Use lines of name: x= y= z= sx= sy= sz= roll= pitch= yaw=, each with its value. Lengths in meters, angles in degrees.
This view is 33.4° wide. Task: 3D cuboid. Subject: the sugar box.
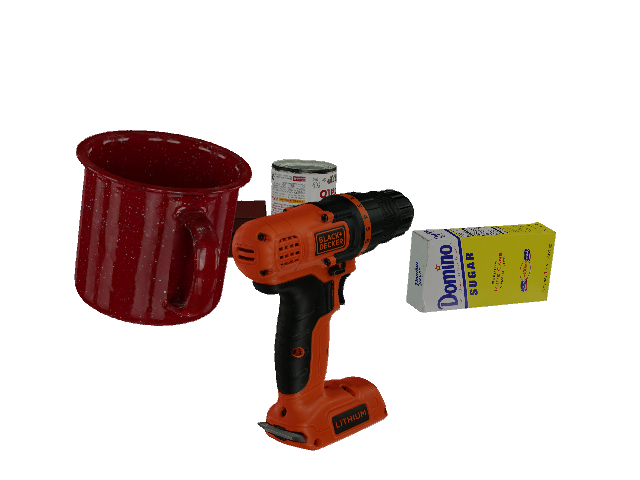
sugar box: x=0.192 y=0.032 z=1.277 sx=0.176 sy=0.093 sz=0.048 roll=-5 pitch=20 yaw=-24

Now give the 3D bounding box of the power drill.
power drill: x=0.011 y=0.057 z=0.844 sx=0.184 sy=0.188 sz=0.057 roll=-15 pitch=16 yaw=-43

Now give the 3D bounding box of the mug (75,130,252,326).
mug: x=-0.083 y=-0.002 z=0.569 sx=0.093 sy=0.081 sz=0.117 roll=-4 pitch=26 yaw=-33

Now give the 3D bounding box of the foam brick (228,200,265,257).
foam brick: x=-0.103 y=-0.014 z=1.288 sx=0.078 sy=0.053 sz=0.051 roll=-3 pitch=28 yaw=-1

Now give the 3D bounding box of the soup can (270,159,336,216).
soup can: x=-0.019 y=-0.028 z=1.087 sx=0.068 sy=0.102 sz=0.068 roll=3 pitch=13 yaw=-1
